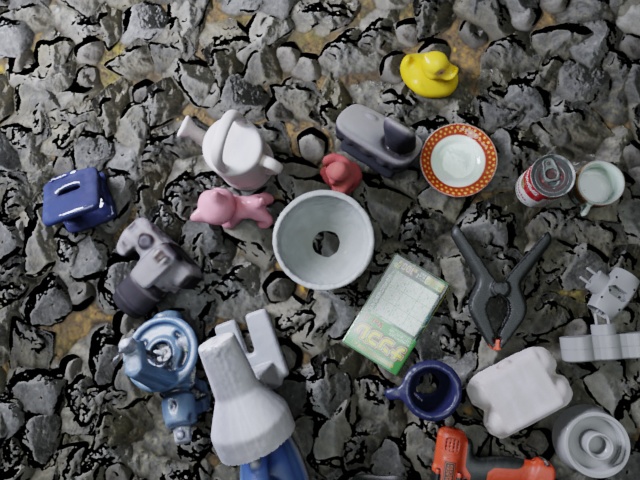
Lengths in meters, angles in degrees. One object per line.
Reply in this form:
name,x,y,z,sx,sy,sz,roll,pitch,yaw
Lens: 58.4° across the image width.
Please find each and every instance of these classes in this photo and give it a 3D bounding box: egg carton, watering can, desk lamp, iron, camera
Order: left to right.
camera,-0.297,0.054,0.968,0.143,0.101,0.137,44,88,8
watering can,-0.147,-0.149,0.933,0.172,0.194,0.101,1,83,5
desk lamp,-0.116,0.217,0.877,0.118,0.213,0.203,-21,82,2
iron,-0.082,0.390,0.890,0.118,0.141,0.258,-14,82,3
egg carton,0.316,0.240,0.912,0.150,0.069,0.107,-29,82,1

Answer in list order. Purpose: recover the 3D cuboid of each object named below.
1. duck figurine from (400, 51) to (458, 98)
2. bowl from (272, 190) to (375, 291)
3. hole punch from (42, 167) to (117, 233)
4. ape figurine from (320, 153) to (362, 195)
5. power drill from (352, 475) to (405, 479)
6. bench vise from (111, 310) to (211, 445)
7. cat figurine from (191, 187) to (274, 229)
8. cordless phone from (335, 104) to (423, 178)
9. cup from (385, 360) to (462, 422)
duck figurine,0.189,-0.294,0.977,0.104,0.086,0.077,25,86,7
bowl,0.009,0.003,0.962,0.167,0.075,0.167,-1,83,5
hole punch,-0.428,-0.074,0.999,0.108,0.091,0.101,-20,82,2
ape figurine,0.033,-0.111,0.965,0.076,0.092,0.078,3,83,5
power drill,0.092,0.413,0.839,0.229,0.208,0.076,0,83,5
bench vise,-0.232,0.208,0.884,0.121,0.220,0.207,-34,82,0
cat figurine,-0.147,-0.057,0.960,0.127,0.118,0.067,-4,83,4
cordless phone,0.095,-0.180,0.921,0.147,0.185,0.094,29,86,8
cup,0.161,0.236,0.912,0.117,0.095,0.092,-7,83,4
